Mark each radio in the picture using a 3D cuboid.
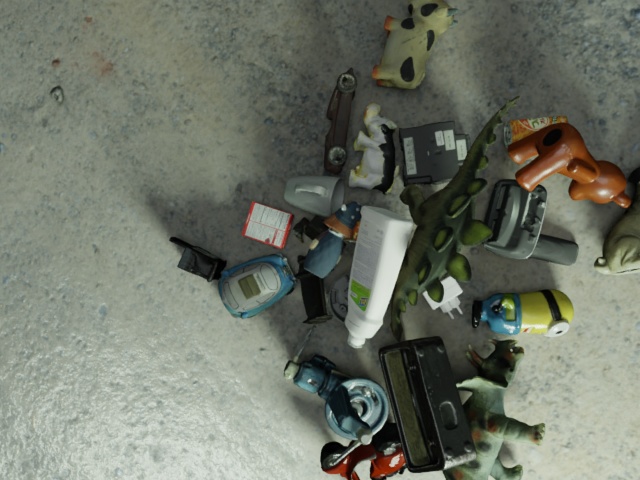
[{"bbox_3d":[0.189,0.293,0.968,0.073,0.131,0.229,-6,72,-25],"label":"radio"}]

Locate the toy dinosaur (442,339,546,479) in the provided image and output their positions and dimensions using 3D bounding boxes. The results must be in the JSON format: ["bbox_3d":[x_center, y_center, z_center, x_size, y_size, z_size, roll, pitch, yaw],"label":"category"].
[{"bbox_3d":[0.291,0.384,0.999,0.192,0.131,0.404,22,101,24],"label":"toy dinosaur"}]

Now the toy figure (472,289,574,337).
[{"bbox_3d":[0.375,0.133,0.998,0.180,0.082,0.089,3,93,10],"label":"toy figure"}]

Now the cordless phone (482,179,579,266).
[{"bbox_3d":[0.408,-0.029,1.004,0.184,0.089,0.146,14,91,-4],"label":"cordless phone"}]

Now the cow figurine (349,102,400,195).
[{"bbox_3d":[0.113,-0.176,1.036,0.098,0.068,0.167,12,95,2],"label":"cow figurine"}]

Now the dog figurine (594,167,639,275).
[{"bbox_3d":[0.571,-0.041,0.973,0.172,0.121,0.190,-11,75,4],"label":"dog figurine"}]

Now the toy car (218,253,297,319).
[{"bbox_3d":[-0.130,0.093,1.054,0.162,0.103,0.109,-24,88,9],"label":"toy car"}]

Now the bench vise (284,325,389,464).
[{"bbox_3d":[0.039,0.290,0.974,0.223,0.241,0.129,40,92,-10],"label":"bench vise"}]

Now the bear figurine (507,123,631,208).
[{"bbox_3d":[0.450,-0.118,0.960,0.195,0.120,0.132,34,129,-28],"label":"bear figurine"}]

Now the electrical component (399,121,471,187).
[{"bbox_3d":[0.221,-0.163,1.028,0.134,0.058,0.114,-5,92,8],"label":"electrical component"}]

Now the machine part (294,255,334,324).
[{"bbox_3d":[-0.009,0.093,1.039,0.084,0.039,0.139,-11,79,34],"label":"machine part"}]

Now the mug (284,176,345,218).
[{"bbox_3d":[-0.018,-0.088,1.039,0.107,0.109,0.080,9,91,20],"label":"mug"}]

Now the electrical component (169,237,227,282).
[{"bbox_3d":[-0.255,0.038,1.083,0.119,0.075,0.047,24,92,2],"label":"electrical component"}]

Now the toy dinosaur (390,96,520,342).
[{"bbox_3d":[0.217,-0.026,0.944,0.105,0.199,0.470,13,103,-20],"label":"toy dinosaur"}]

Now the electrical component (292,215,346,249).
[{"bbox_3d":[-0.003,-0.004,1.056,0.102,0.078,0.045,41,71,0],"label":"electrical component"}]

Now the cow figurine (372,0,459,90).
[{"bbox_3d":[0.184,-0.380,1.019,0.127,0.085,0.194,16,90,13],"label":"cow figurine"}]

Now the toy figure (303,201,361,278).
[{"bbox_3d":[0.024,-0.005,0.990,0.058,0.064,0.154,29,86,33],"label":"toy figure"}]

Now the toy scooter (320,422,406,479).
[{"bbox_3d":[0.097,0.435,1.038,0.184,0.075,0.135,-16,106,-2],"label":"toy scooter"}]

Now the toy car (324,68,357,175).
[{"bbox_3d":[0.037,-0.228,1.035,0.053,0.089,0.202,7,93,3],"label":"toy car"}]
